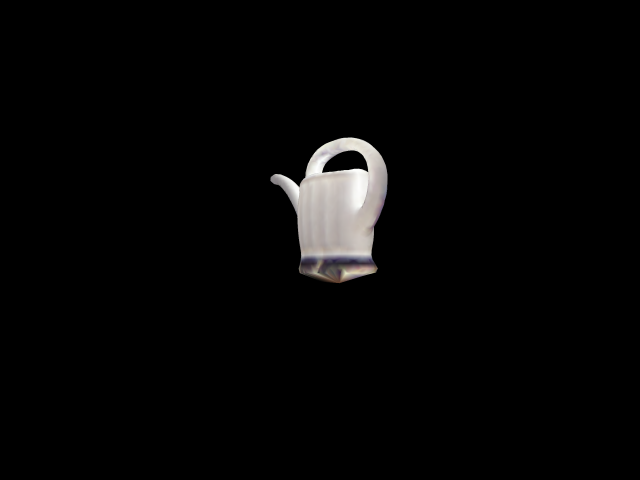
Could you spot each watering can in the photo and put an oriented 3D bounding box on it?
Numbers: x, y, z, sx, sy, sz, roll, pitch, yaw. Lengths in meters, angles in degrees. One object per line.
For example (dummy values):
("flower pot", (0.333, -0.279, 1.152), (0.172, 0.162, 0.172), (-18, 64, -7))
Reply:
("watering can", (0.003, -0.043, 0.850), (0.104, 0.225, 0.346), (3, -6, -29))
